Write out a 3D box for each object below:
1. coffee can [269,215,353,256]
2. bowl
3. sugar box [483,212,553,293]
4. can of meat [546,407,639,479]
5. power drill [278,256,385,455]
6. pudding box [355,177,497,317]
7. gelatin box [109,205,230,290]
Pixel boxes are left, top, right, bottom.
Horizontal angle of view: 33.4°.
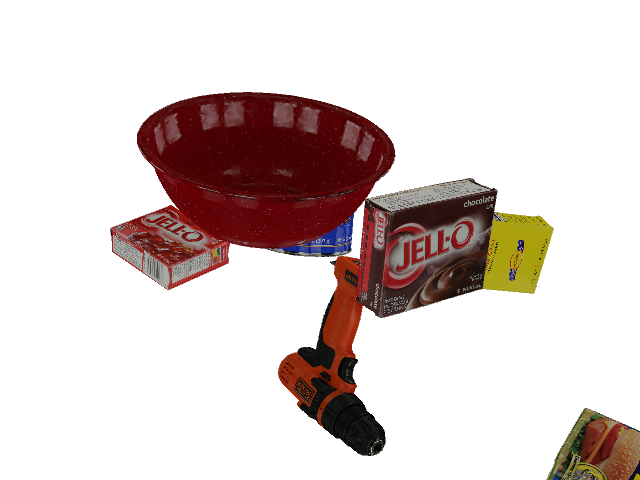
[{"bbox_3d":[-0.011,-0.062,1.148,0.103,0.140,0.103,5,11,-1],"label":"coffee can"},{"bbox_3d":[-0.035,-0.040,0.679,0.162,0.055,0.162,4,28,-2],"label":"bowl"},{"bbox_3d":[0.187,0.010,1.299,0.176,0.093,0.048,4,22,-19],"label":"sugar box"},{"bbox_3d":[0.215,0.179,0.783,0.084,0.057,0.101,22,39,23],"label":"can of meat"},{"bbox_3d":[0.037,0.126,1.201,0.057,0.188,0.185,13,15,-42],"label":"power drill"},{"bbox_3d":[0.084,0.004,0.847,0.113,0.090,0.039,-14,31,-35],"label":"pudding box"},{"bbox_3d":[-0.140,0.004,0.991,0.089,0.030,0.073,30,39,36],"label":"gelatin box"}]
